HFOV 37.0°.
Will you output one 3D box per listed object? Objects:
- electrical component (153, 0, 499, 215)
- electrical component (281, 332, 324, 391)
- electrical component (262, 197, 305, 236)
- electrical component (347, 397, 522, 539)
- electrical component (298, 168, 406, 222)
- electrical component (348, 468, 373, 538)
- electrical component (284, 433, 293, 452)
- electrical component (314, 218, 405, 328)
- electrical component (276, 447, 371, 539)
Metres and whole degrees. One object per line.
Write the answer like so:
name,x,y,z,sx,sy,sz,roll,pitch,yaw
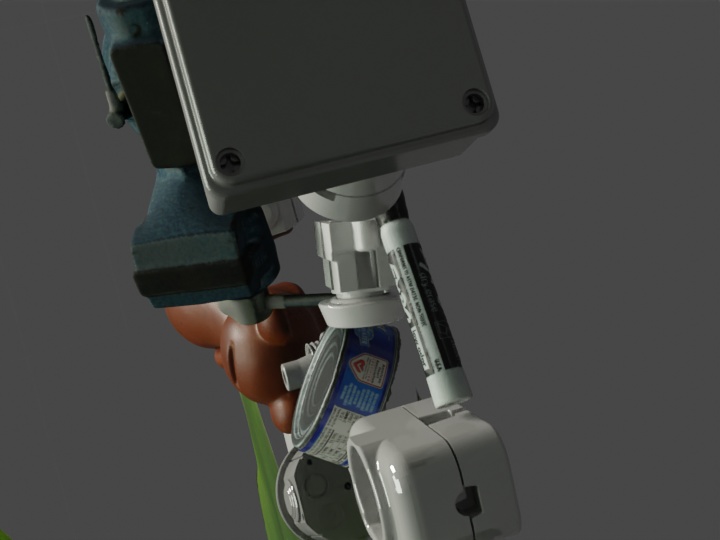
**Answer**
electrical component,-0.017,-0.087,0.401,0.056,0.109,0.108,138,117,-79
electrical component,-0.018,0.060,0.678,0.048,0.062,0.048,165,90,-78
electrical component,-0.081,-0.057,0.785,0.080,0.080,0.051,-129,22,-62
electrical component,0.030,0.100,0.519,0.095,0.059,0.053,-159,55,-75
electrical component,-0.004,-0.058,0.500,0.047,0.055,0.055,103,150,-57
electrical component,0.022,0.115,0.610,0.077,0.044,0.079,-120,19,-49
electrical component,-0.035,0.123,0.859,0.100,0.048,0.099,-162,57,-75
electrical component,0.000,0.000,0.572,0.066,0.048,0.055,-159,62,-77
electrical component,-0.014,0.147,0.726,0.051,0.080,0.080,135,119,-70
